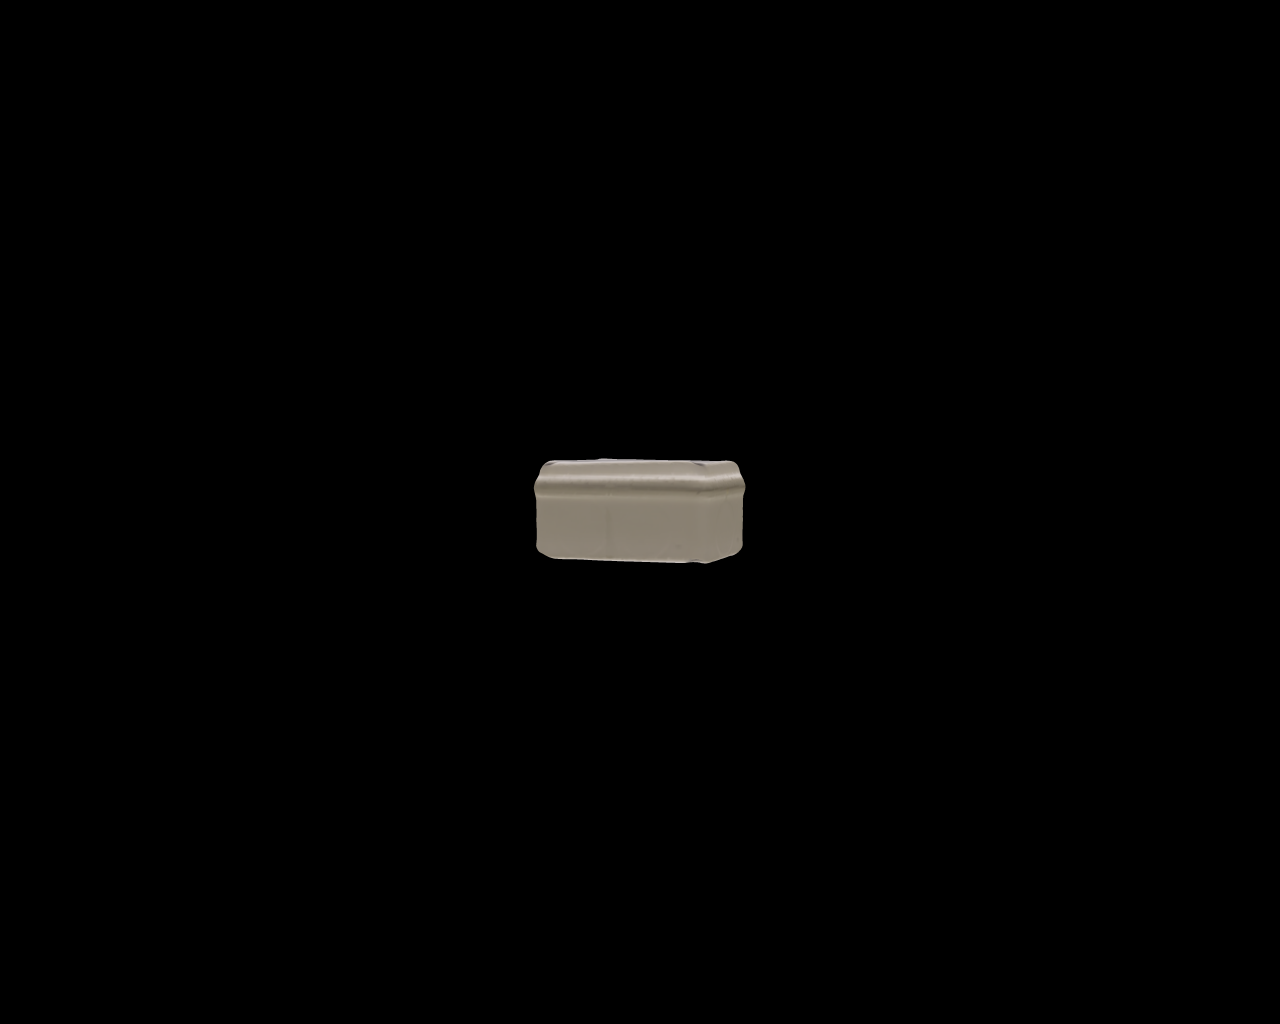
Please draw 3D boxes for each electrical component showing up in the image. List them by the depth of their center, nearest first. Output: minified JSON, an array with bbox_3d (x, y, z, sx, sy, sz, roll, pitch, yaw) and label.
[{"bbox_3d":[0.001,-0.003,0.650,0.113,0.057,0.078,2,4,23],"label":"electrical component"}]
